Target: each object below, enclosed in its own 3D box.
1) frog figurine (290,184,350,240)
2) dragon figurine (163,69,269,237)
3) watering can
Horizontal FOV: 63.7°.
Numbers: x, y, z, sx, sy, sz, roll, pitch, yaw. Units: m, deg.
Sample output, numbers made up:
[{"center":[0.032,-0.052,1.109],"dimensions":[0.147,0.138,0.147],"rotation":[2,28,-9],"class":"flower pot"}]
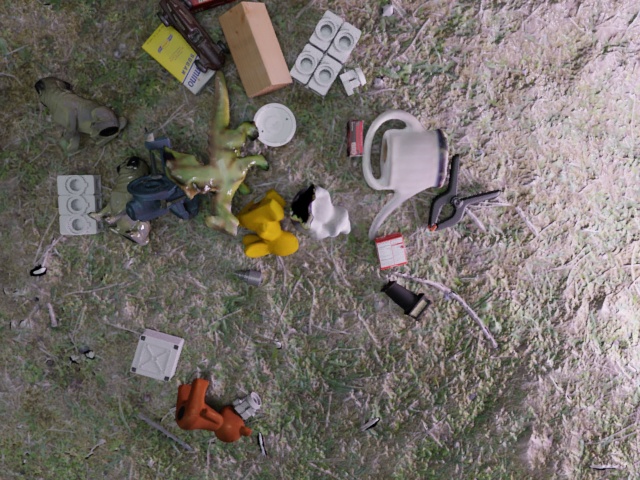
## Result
[{"center":[0.004,-0.068,1.346],"dimensions":[0.121,0.158,0.140],"rotation":[-21,65,37],"class":"frog figurine"},{"center":[-0.264,-0.206,1.241],"dimensions":[0.245,0.121,0.410],"rotation":[-23,93,-45],"class":"dragon figurine"},{"center":[0.221,-0.167,1.344],"dimensions":[0.224,0.105,0.342],"rotation":[-2,109,-3],"class":"watering can"}]
